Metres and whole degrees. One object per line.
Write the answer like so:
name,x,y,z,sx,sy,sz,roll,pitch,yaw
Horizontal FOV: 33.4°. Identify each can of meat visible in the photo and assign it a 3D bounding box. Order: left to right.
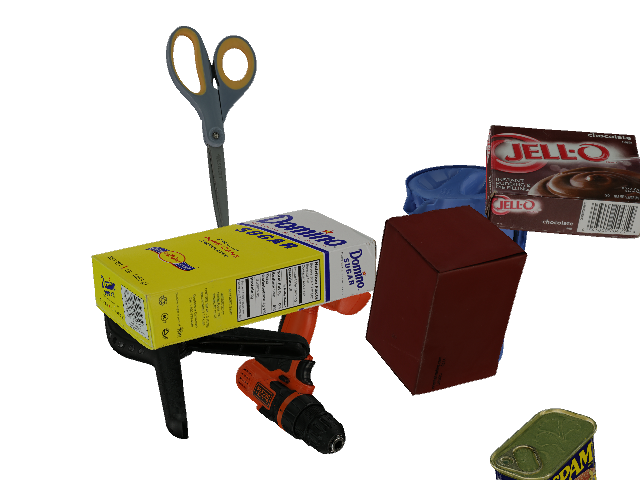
can of meat,0.194,0.206,0.908,0.058,0.084,0.101,12,30,42

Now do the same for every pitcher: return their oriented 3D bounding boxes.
pitcher,0.181,0.033,1.312,0.149,0.243,0.145,1,22,9

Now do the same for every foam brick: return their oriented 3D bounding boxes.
foam brick,0.061,0.029,0.536,0.052,0.078,0.051,-9,37,-26

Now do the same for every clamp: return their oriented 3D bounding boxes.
clamp,-0.125,0.091,1.003,0.164,0.036,0.210,-23,42,-35

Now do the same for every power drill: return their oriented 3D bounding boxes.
power drill,-0.011,0.131,1.232,0.057,0.188,0.185,15,10,-45

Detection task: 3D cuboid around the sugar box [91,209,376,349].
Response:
sugar box,-0.058,0.022,0.738,0.175,0.048,0.093,-16,25,-30

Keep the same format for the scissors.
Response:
scissors,-0.085,-0.109,1.004,0.096,0.202,0.016,-20,-2,-25

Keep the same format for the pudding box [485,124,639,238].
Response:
pudding box,0.180,-0.045,0.793,0.113,0.039,0.090,6,40,3
